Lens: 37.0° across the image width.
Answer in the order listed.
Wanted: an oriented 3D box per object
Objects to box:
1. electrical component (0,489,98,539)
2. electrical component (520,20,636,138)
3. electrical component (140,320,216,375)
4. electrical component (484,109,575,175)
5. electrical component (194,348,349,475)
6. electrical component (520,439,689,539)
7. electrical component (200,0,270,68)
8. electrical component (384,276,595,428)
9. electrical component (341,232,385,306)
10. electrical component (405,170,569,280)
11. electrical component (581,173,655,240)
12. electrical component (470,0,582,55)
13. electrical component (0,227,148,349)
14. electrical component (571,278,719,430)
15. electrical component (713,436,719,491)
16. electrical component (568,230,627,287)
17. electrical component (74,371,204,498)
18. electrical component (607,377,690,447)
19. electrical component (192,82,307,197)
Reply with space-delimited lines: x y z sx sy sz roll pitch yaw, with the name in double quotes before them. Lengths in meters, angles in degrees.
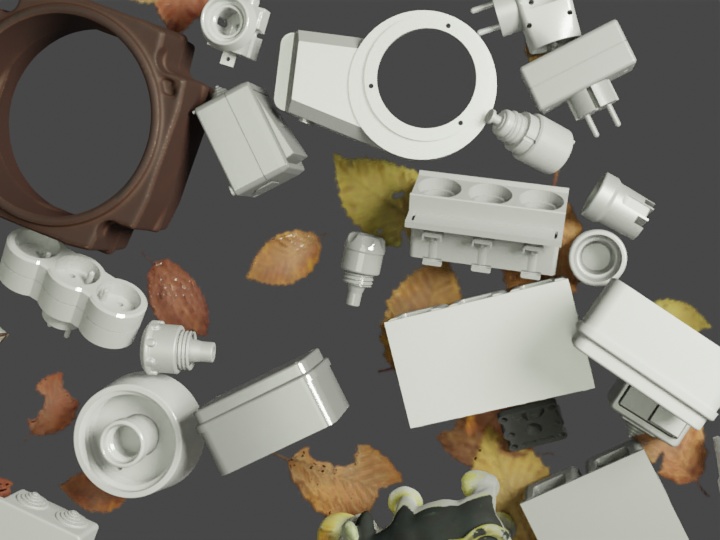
"electrical component" -0.293 0.254 0.965 0.100 0.048 0.099 22 96 9
"electrical component" 0.182 -0.144 0.861 0.083 0.047 0.075 -26 88 10
"electrical component" -0.158 0.069 0.935 0.062 0.048 0.048 4 93 3
"electrical component" 0.134 -0.107 0.862 0.078 0.040 0.040 24 98 -23
"electrical component" -0.074 0.117 0.904 0.113 0.078 0.057 -27 90 10
"electrical component" 0.219 0.243 0.865 0.105 0.060 0.186 -27 88 10
"electrical component" -0.106 -0.206 0.907 0.048 0.055 0.066 18 96 9
"electrical component" 0.106 0.065 0.877 0.150 0.062 0.089 -14 90 11
"electrical component" 0.000 0.000 0.908 0.035 0.035 0.061 13 97 10
"electrical component" 0.103 -0.036 0.868 0.121 0.078 0.063 8 122 10
"electrical component" 0.208 -0.050 0.865 0.046 0.040 0.040 30 97 2
"electrical component" 0.130 -0.212 0.869 0.079 0.043 0.077 -16 89 10
"electrical component" -0.258 0.028 0.948 0.138 0.052 0.073 32 122 8
"electrical component" 0.215 0.060 0.785 0.113 0.078 0.057 35 95 8
"electrical component" 0.303 0.154 0.857 0.040 0.040 0.046 -11 84 11
"electrical component" 0.190 -0.010 0.861 0.045 0.055 0.045 0 93 10
"electrical component" -0.196 0.146 0.936 0.108 0.060 0.108 1 93 10
"electrical component" 0.241 0.094 0.854 0.062 0.061 0.096 32 98 8
"electrical component" -0.092 -0.116 0.905 0.061 0.062 0.096 -26 88 10
